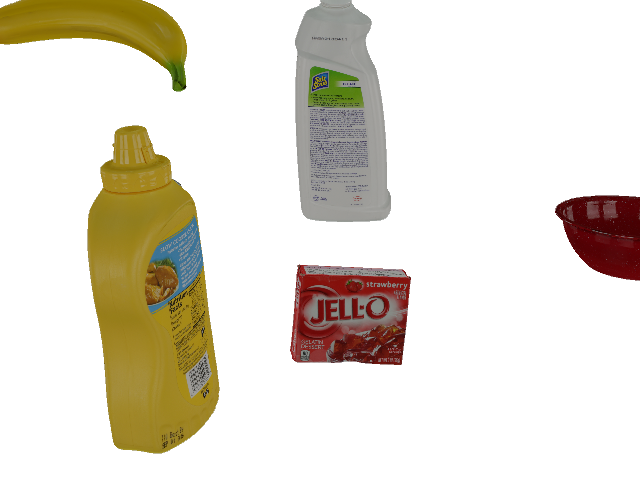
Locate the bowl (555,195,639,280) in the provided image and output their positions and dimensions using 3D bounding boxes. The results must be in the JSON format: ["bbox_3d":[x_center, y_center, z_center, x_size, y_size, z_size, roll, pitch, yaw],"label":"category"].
[{"bbox_3d":[0.315,0.000,1.068,0.162,0.055,0.162,1,17,-1],"label":"bowl"}]

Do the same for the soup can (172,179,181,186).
[{"bbox_3d":[-0.158,-0.001,0.982,0.068,0.102,0.068,0,25,0],"label":"soup can"}]

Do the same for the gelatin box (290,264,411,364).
[{"bbox_3d":[0.023,0.059,0.843,0.089,0.073,0.030,3,13,-8],"label":"gelatin box"}]

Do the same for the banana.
[{"bbox_3d":[-0.184,-0.171,0.859,0.198,0.069,0.037,15,-39,18],"label":"banana"}]

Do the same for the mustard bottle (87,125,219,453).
[{"bbox_3d":[-0.103,0.025,0.649,0.058,0.192,0.096,4,22,19],"label":"mustard bottle"}]

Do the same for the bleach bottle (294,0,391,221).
[{"bbox_3d":[0.025,-0.142,1.105,0.102,0.251,0.068,0,31,0],"label":"bleach bottle"}]
